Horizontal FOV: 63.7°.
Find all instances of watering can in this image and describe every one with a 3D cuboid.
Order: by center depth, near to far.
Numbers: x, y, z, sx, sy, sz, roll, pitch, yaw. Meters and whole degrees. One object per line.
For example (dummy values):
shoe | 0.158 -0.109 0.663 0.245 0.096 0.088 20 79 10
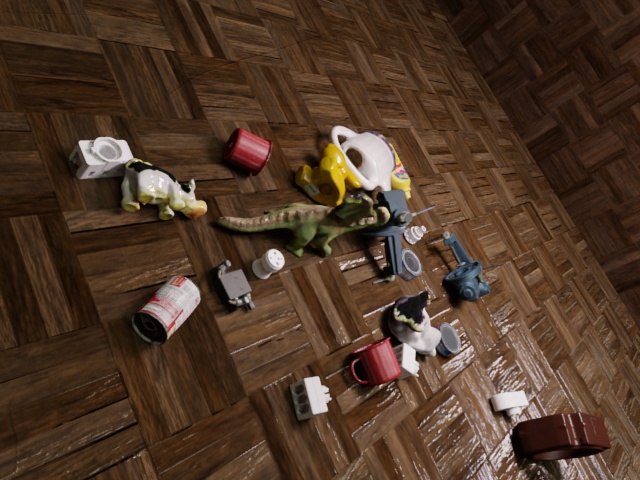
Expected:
watering can | 0.158 -0.197 1.496 0.347 0.102 0.228 52 37 -1

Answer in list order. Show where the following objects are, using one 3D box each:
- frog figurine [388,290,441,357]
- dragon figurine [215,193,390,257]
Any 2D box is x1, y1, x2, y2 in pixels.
frog figurine | 0.236 0.219 1.287 0.141 0.122 0.156 -92 168 -47
dragon figurine | 0.003 -0.057 1.125 0.410 0.239 0.124 4 65 -48
